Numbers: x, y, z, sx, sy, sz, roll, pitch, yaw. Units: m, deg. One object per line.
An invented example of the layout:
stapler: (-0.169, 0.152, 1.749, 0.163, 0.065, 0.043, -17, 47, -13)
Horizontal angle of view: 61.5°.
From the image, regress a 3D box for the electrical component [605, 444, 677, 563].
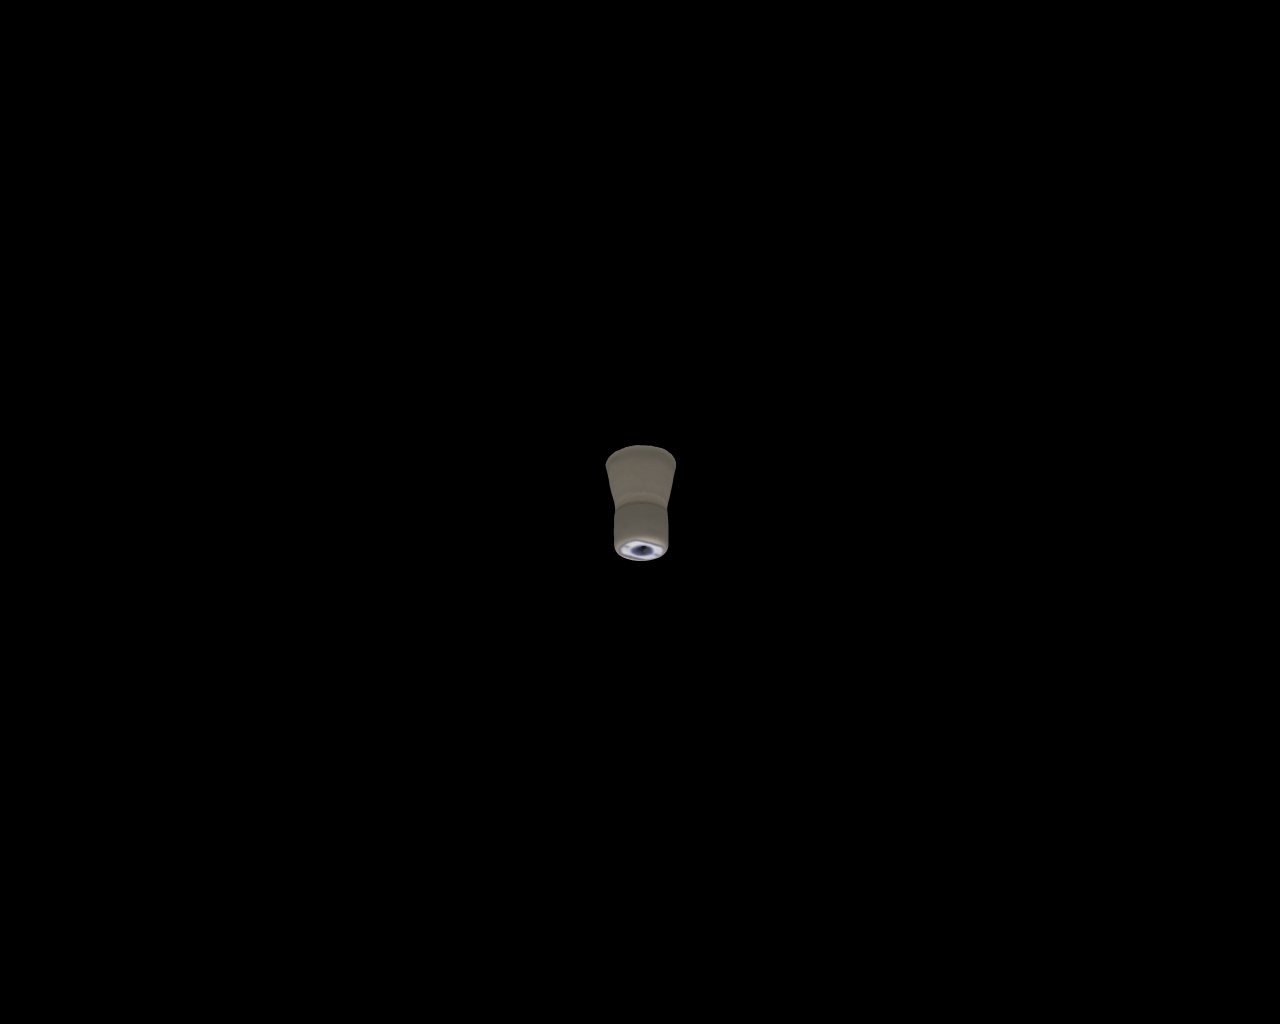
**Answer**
electrical component: (0.001, -0.003, 0.650, 0.044, 0.065, 0.044, 0, -29, 0)
